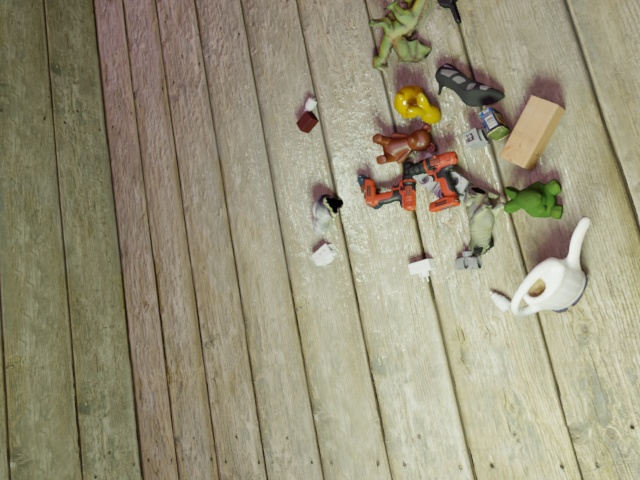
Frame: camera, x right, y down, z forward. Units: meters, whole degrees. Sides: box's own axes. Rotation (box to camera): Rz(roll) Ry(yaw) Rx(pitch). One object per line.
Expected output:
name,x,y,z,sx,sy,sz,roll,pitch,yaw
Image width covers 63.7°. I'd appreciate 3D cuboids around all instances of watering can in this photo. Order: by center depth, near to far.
watering can,0.686,0.095,1.462,0.343,0.223,0.106,-56,40,21

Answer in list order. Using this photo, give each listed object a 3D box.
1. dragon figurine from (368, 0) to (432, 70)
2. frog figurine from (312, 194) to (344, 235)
dragon figurine,0.334,-0.772,1.897,0.405,0.123,0.243,-27,88,37
frog figurine,0.006,-0.105,2.092,0.157,0.122,0.141,-41,31,40
